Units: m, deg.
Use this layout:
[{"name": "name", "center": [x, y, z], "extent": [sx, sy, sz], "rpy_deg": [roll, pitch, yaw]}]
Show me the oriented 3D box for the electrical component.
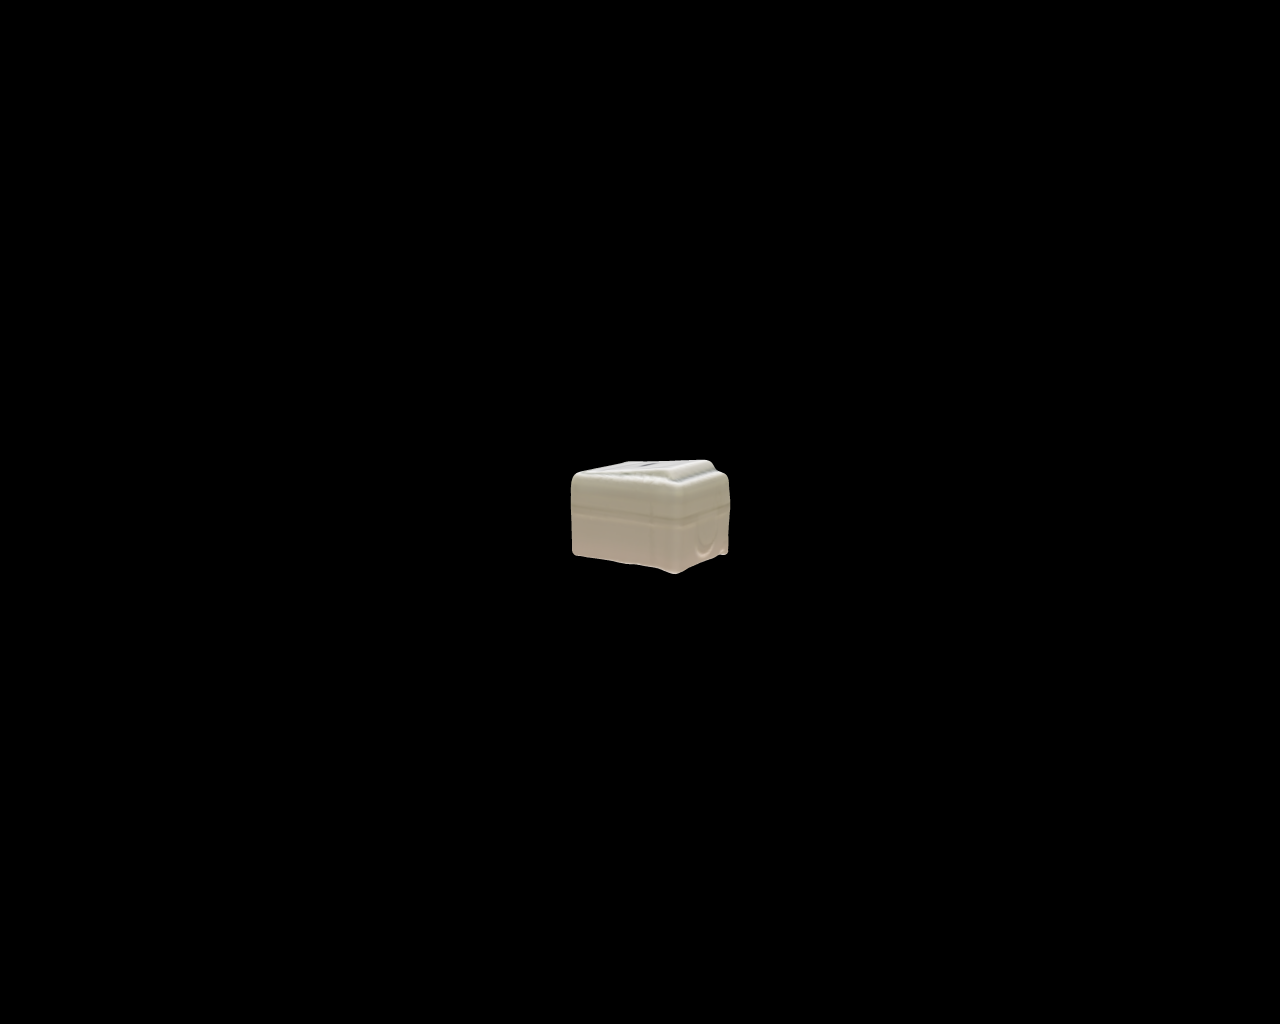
[{"name": "electrical component", "center": [0.001, -0.003, 0.650], "extent": [0.096, 0.061, 0.062], "rpy_deg": [8, 14, 35]}]
